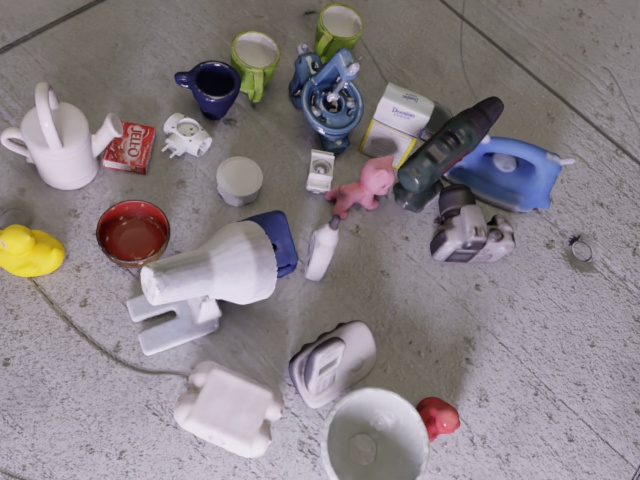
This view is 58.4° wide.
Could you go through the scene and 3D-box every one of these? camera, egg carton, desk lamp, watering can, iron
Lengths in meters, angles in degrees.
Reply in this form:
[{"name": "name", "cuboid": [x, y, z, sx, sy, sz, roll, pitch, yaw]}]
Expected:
[{"name": "camera", "cuboid": [0.278, -0.036, 1.057, 0.143, 0.100, 0.137, 1, 65, -12]}, {"name": "egg carton", "cuboid": [-0.133, 0.250, 0.845, 0.150, 0.069, 0.107, 24, 63, -2]}, {"name": "desk lamp", "cuboid": [-0.176, 0.071, 0.837, 0.204, 0.213, 0.118, -20, 71, -21]}, {"name": "watering can", "cuboid": [-0.407, -0.172, 0.907, 0.173, 0.194, 0.101, -28, 74, -23]}, {"name": "iron", "cuboid": [0.347, -0.153, 1.104, 0.258, 0.141, 0.119, 17, 63, -5]}]

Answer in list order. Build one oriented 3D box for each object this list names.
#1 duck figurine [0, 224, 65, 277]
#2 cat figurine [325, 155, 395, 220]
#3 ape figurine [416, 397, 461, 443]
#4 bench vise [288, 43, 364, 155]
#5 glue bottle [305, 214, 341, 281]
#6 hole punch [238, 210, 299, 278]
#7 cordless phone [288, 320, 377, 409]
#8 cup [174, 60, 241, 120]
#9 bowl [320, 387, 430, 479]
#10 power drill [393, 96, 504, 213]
[{"name": "duck figurine", "cuboid": [-0.449, 0.008, 0.874, 0.104, 0.086, 0.077, 9, 64, -9]}, {"name": "cat figurine", "cuboid": [0.081, -0.102, 1.032, 0.128, 0.117, 0.067, -21, 72, -21]}, {"name": "ape figurine", "cuboid": [0.186, 0.281, 0.893, 0.078, 0.092, 0.076, 14, 63, -6]}, {"name": "bench vise", "cuboid": [0.003, -0.286, 1.041, 0.122, 0.219, 0.207, -37, 78, -25]}, {"name": "glue bottle", "cuboid": [0.009, 0.003, 0.935, 0.037, 0.173, 0.078, 11, 63, -7]}, {"name": "hole punch", "cuboid": [-0.093, 0.015, 0.952, 0.109, 0.091, 0.101, -19, 71, -20]}, {"name": "cordless phone", "cuboid": [0.031, 0.171, 0.855, 0.148, 0.185, 0.094, -32, 76, -24]}, {"name": "cup", "cuboid": [-0.207, -0.268, 1.054, 0.118, 0.095, 0.091, 7, 64, -10]}, {"name": "bowl", "cuboid": [0.075, 0.311, 0.863, 0.167, 0.074, 0.167, 5, 65, -11]}, {"name": "power drill", "cuboid": [0.215, -0.143, 1.031, 0.230, 0.208, 0.075, -40, 79, -25]}]
